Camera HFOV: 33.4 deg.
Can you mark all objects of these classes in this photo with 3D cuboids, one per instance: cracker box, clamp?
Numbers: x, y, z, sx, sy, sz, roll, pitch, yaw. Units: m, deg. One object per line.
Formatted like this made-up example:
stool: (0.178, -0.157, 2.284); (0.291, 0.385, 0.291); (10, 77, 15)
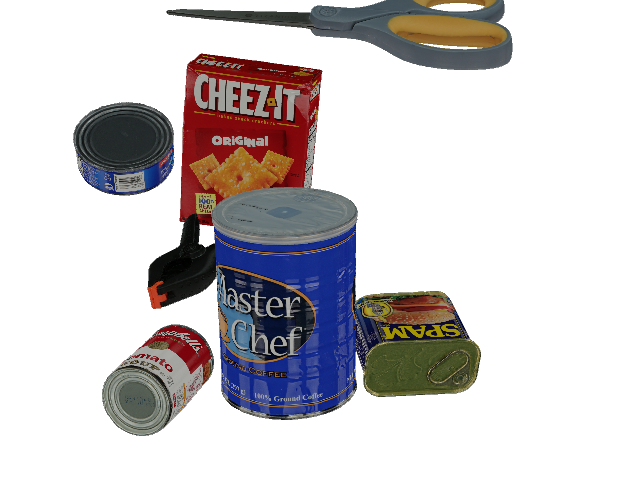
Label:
cracker box: (-0.092, -0.119, 1.372); (0.164, 0.214, 0.072); (9, 23, 7)
clamp: (-0.132, 0.021, 1.220); (0.120, 0.039, 0.171); (-2, 33, 25)

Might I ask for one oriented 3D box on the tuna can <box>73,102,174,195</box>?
tuna can: (-0.170, -0.080, 0.929); (0.086, 0.086, 0.034); (0, -41, -4)

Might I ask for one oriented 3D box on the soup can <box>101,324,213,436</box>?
soup can: (-0.147, 0.126, 0.970); (0.069, 0.068, 0.102); (0, 17, 17)

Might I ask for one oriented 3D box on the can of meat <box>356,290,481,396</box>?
can of meat: (0.080, 0.089, 0.945); (0.102, 0.057, 0.084); (-1, 30, -10)

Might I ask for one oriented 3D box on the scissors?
scissors: (0.019, -0.135, 0.625); (0.202, 0.016, 0.096); (16, 41, 22)

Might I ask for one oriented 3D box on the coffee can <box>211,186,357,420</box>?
coffee can: (-0.024, 0.043, 0.773); (0.103, 0.140, 0.103); (-1, 21, 0)
